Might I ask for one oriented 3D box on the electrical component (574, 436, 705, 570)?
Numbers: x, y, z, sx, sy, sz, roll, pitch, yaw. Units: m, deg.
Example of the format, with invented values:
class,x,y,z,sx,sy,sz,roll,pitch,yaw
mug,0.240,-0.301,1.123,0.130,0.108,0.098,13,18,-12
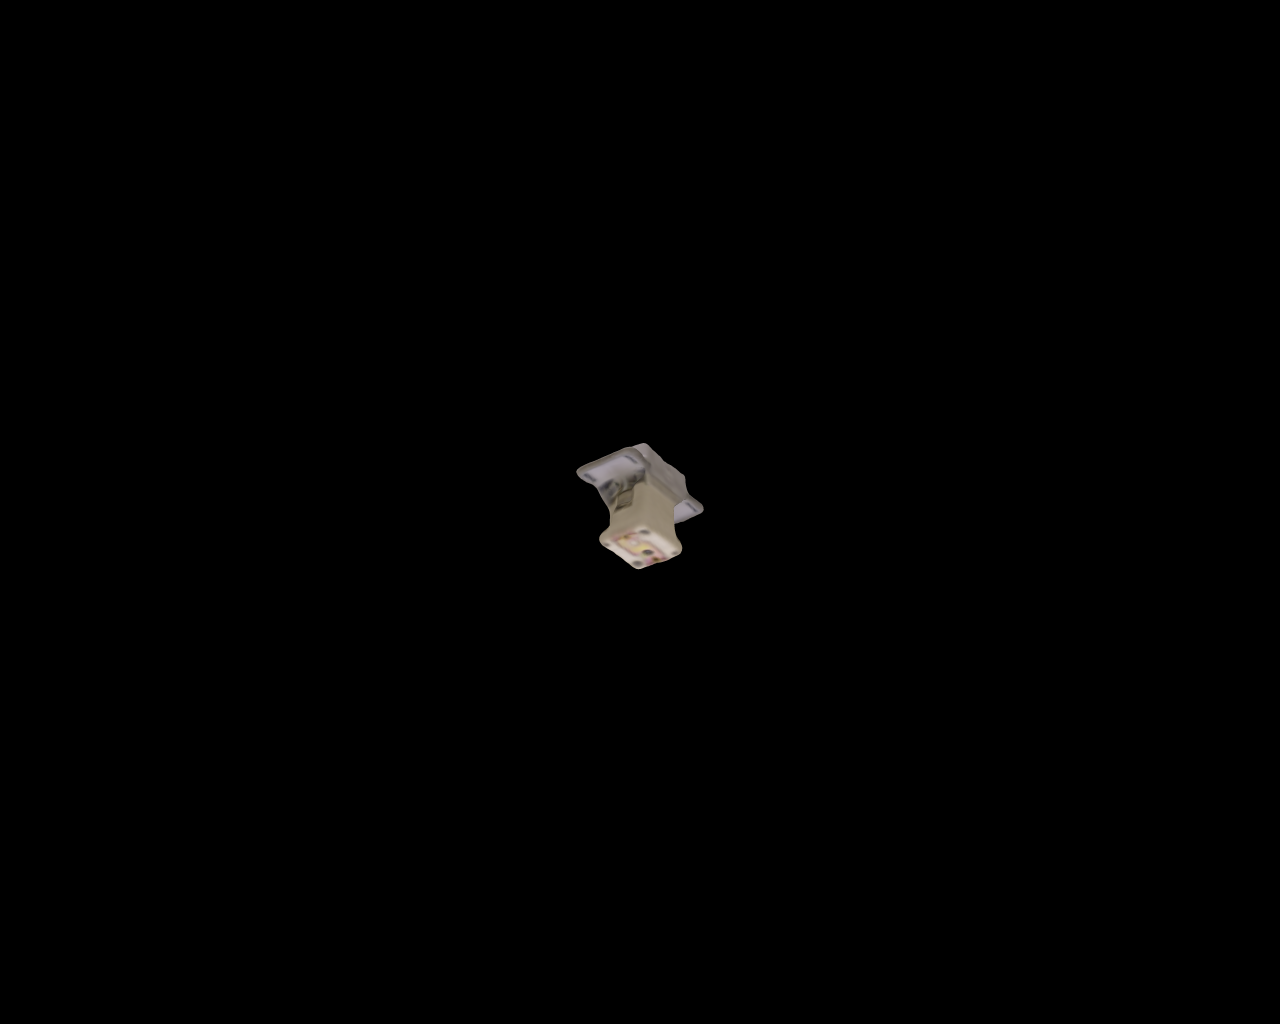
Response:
class,x,y,z,sx,sy,sz,roll,pitch,yaw
electrical component,0.001,-0.003,0.650,0.042,0.064,0.081,-22,-39,30
